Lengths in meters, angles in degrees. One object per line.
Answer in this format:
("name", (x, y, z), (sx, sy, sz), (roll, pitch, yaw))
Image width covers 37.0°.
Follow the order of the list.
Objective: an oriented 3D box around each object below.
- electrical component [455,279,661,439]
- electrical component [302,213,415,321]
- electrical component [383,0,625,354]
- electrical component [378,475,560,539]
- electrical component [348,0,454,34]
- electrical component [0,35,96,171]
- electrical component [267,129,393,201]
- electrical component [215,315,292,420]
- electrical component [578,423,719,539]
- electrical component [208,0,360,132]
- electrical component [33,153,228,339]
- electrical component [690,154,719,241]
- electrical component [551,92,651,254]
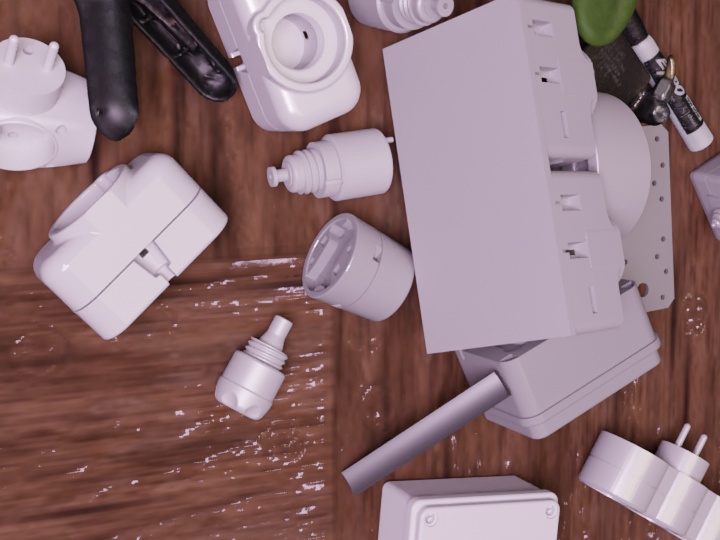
("electrical component", (0.129, 0.054, 0.704), (0.113, 0.078, 0.057), (-29, 105, -19))
("electrical component", (0.000, 0.000, 0.651), (0.047, 0.055, 0.055), (26, 86, -29))
("electrical component", (0.084, -0.051, 0.626), (0.060, 0.105, 0.186), (-4, 85, -43))
("electrical component", (0.068, 0.195, 0.705), (0.109, 0.056, 0.108), (2, 96, -25))
("electrical component", (0.026, -0.159, 0.632), (0.040, 0.078, 0.040), (-14, 115, -32))
("electrical component", (-0.173, -0.091, 0.549), (0.077, 0.079, 0.044), (5, 58, -25))
("electrical component", (-0.017, -0.061, 0.642), (0.078, 0.040, 0.040), (-11, 101, -23))
("electrical component", (-0.060, 0.056, 0.642), (0.035, 0.035, 0.061), (32, 81, -25))
("electrical component", (0.226, 0.147, 0.774), (0.138, 0.052, 0.073), (32, 83, -25))
("electrical component", (-0.041, -0.129, 0.612), (0.054, 0.059, 0.095), (-27, 107, -19))
("electrical component", (-0.129, -0.018, 0.589), (0.095, 0.054, 0.059), (-47, 112, -12))
("electrical component", (0.285, -0.058, 0.773), (0.096, 0.061, 0.061), (-32, 109, -9))
("electrical component", (0.135, -0.062, 0.678), (0.060, 0.108, 0.108), (-5, 99, -30))
